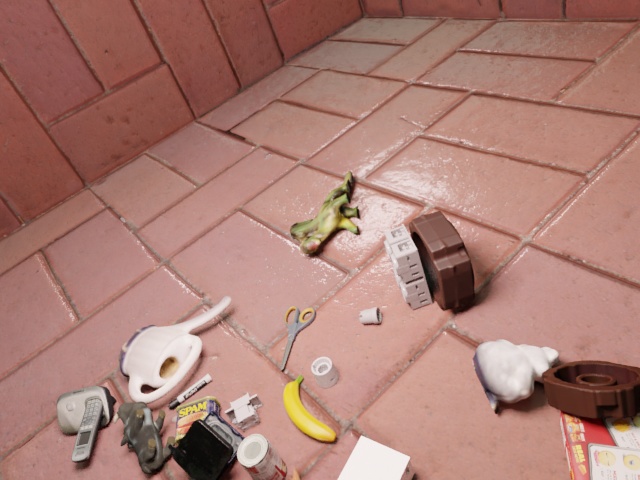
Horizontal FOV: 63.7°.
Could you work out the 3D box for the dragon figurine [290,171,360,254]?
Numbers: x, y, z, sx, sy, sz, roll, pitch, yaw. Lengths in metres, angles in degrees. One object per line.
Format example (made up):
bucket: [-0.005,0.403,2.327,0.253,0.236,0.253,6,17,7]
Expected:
dragon figurine: [0.005,-0.083,1.652,0.241,0.120,0.419,-22,27,15]

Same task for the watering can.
watering can: [-0.397,0.277,1.383,0.224,0.102,0.355,5,45,33]

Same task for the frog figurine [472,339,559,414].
frog figurine: [0.389,0.247,1.011,0.158,0.121,0.139,-27,15,13]
